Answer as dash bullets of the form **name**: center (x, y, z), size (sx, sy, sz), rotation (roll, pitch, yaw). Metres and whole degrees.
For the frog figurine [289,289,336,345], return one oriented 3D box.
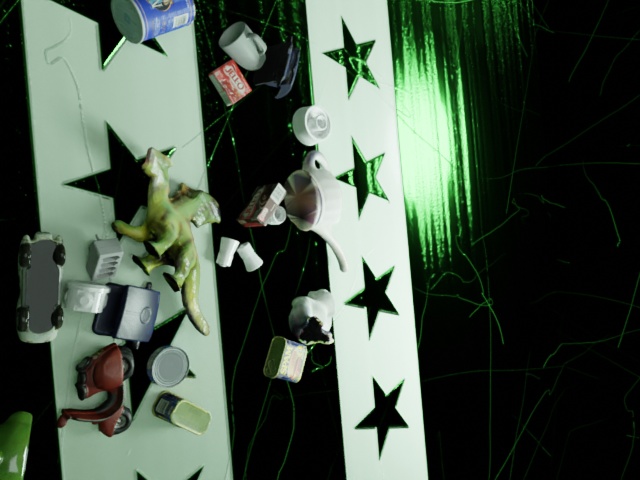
- **frog figurine**: center (-0.020, 0.192, 1.367), size (0.136, 0.121, 0.163), rotation (38, 27, -25)

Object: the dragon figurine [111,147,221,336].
- **dragon figurine**: center (-0.290, -0.012, 1.130), size (0.248, 0.122, 0.403), rotation (-54, 130, -40)

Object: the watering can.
- **watering can**: center (0.004, -0.069, 1.367), size (0.226, 0.103, 0.347), rotation (-13, 92, -62)
